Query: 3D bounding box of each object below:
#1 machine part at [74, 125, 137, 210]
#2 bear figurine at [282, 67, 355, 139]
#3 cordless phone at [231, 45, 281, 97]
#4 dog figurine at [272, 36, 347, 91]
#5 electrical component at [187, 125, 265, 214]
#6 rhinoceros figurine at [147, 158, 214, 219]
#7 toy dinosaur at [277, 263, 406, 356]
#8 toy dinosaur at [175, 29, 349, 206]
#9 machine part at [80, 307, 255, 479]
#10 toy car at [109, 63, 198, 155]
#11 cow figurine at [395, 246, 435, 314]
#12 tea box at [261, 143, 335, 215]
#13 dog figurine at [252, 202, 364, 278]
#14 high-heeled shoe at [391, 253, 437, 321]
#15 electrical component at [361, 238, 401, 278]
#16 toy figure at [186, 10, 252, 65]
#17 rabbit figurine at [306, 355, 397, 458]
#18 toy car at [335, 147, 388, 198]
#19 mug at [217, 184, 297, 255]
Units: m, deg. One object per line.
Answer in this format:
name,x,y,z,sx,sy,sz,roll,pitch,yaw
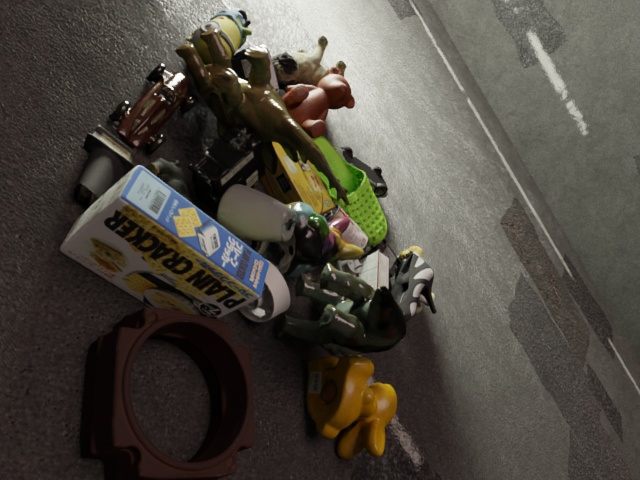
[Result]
machine part,-0.306,-0.098,0.756,0.084,0.039,0.139,42,36,-38
bear figurine,0.009,-0.305,1.178,0.196,0.132,0.120,-32,108,-22
cordless phone,-0.126,-0.314,1.106,0.184,0.089,0.146,-95,171,-78
dog figurine,-0.037,-0.366,1.255,0.172,0.121,0.190,50,50,-10
electrical component,-0.148,-0.106,0.873,0.058,0.134,0.115,41,69,14
rhinoceros figurine,-0.213,-0.029,0.801,0.112,0.073,0.190,-4,68,-64
toy dinosaur,0.062,0.124,0.844,0.192,0.405,0.131,19,80,-20
toy dinosaur,-0.112,-0.217,0.900,0.472,0.105,0.198,44,-18,37
machine part,-0.179,0.193,0.666,0.201,0.087,0.201,20,51,-42
toy car,-0.266,-0.219,0.880,0.089,0.053,0.202,47,35,-24
cow figurine,0.207,0.080,1.260,0.098,0.068,0.167,24,47,-33
tea box,-0.054,-0.113,1.059,0.098,0.068,0.169,-26,88,-55
dog figurine,-0.002,-0.003,0.961,0.219,0.191,0.108,-12,69,-39
high-heeled shoe,0.150,0.107,1.124,0.249,0.086,0.145,-8,68,-35
electrical component,0.129,0.054,1.192,0.074,0.048,0.119,56,33,-5
toy figure,-0.193,-0.409,1.085,0.089,0.082,0.180,47,35,-16
rabbit figurine,0.071,0.276,0.896,0.173,0.122,0.162,23,54,-43
toy car,0.096,-0.161,1.298,0.201,0.056,0.073,25,41,-42
mug,-0.096,-0.023,0.824,0.080,0.107,0.109,26,79,-67
